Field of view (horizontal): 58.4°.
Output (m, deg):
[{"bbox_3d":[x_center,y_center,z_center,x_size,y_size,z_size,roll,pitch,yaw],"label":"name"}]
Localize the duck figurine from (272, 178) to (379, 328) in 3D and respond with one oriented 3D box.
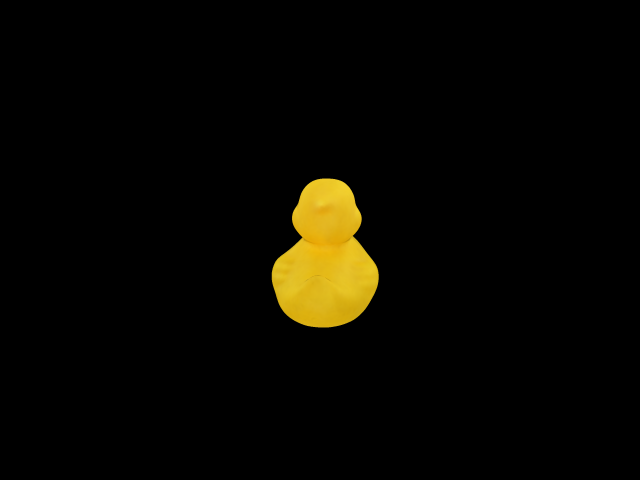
[{"bbox_3d":[0.004,0.001,0.400,0.077,0.086,0.104,3,33,6],"label":"duck figurine"}]
